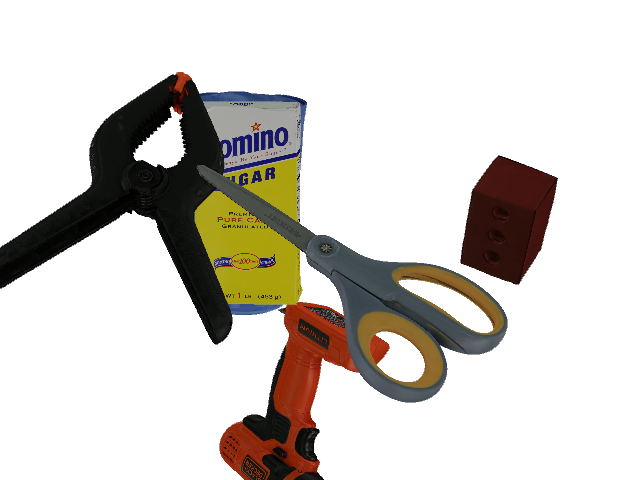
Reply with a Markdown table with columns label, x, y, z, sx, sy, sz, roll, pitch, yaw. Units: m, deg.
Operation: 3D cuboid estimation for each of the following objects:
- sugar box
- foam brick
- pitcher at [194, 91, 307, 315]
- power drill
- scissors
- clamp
| label | x | y | z | sx | sy | sz | roll | pitch | yaw |
| --- | --- | --- | --- | --- | --- | --- | --- | --- | --- |
| sugar box | -0.064 | -0.033 | 0.940 | 0.093 | 0.176 | 0.048 | 0 | 15 | 3 |
| foam brick | 0.148 | -0.016 | 0.842 | 0.053 | 0.078 | 0.051 | 22 | 44 | 22 |
| pitcher | -0.086 | -0.042 | 1.192 | 0.145 | 0.243 | 0.148 | 15 | 20 | 39 |
| power drill | -0.006 | 0.163 | 0.966 | 0.057 | 0.188 | 0.185 | 12 | 13 | -46 |
| scissors | 0.001 | 0.023 | 0.582 | 0.202 | 0.096 | 0.016 | 22 | -40 | 11 |
| clamp | -0.112 | -0.028 | 0.736 | 0.164 | 0.209 | 0.036 | 20 | -33 | 3 |
